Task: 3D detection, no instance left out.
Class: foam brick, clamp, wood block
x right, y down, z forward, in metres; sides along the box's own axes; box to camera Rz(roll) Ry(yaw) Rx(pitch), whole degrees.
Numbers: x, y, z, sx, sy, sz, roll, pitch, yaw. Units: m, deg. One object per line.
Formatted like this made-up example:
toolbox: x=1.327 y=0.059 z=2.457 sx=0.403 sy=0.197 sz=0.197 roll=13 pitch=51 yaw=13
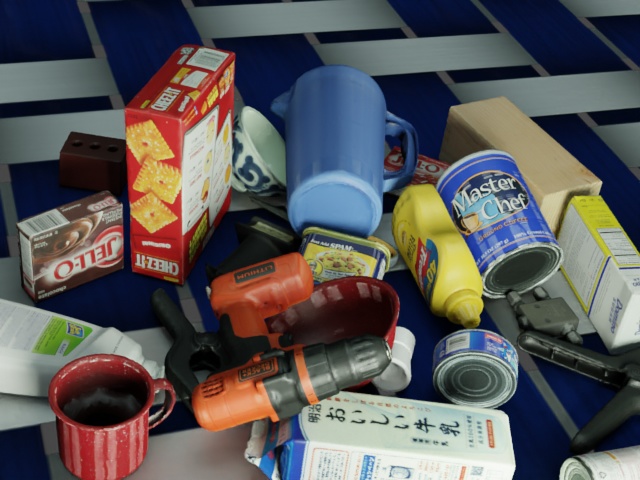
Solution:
foam brick: x=-0.274 y=-0.094 z=1.303 sx=0.078 sy=0.051 sz=0.053 roll=8 pitch=38 yaw=1
clamp: x=-0.107 y=0.108 z=1.087 sx=0.120 sy=0.039 sz=0.171 roll=-6 pitch=42 yaw=-9
wood block: x=0.249 y=-0.088 z=1.359 sx=0.090 sy=0.090 sz=0.206 roll=-14 pitch=43 yaw=-25
clamp: x=0.321 y=0.157 z=1.101 sx=0.210 sy=0.036 sz=0.164 roll=2 pitch=38 yaw=-7

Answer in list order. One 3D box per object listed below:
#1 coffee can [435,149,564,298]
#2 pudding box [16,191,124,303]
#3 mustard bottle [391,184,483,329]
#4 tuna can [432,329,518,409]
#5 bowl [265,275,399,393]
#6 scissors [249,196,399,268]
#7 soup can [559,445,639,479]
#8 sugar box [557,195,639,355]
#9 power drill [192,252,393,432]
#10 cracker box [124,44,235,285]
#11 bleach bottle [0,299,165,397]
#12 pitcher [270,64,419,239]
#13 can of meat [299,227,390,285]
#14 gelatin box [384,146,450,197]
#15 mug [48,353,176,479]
coffee can: x=0.204 y=-0.019 z=1.226 sx=0.102 sy=0.103 sz=0.140 roll=-8 pitch=55 yaw=-19
pudding box: x=-0.266 y=0.006 z=1.146 sx=0.113 sy=0.090 sz=0.039 roll=-22 pitch=45 yaw=-32
mustard bottle: x=0.135 y=0.028 z=1.183 sx=0.058 sy=0.096 sz=0.192 roll=-5 pitch=40 yaw=-16
tuna can: x=0.155 y=0.131 z=1.065 sx=0.086 sy=0.086 sz=0.033 roll=10 pitch=40 yaw=2
bowl: x=0.013 y=0.107 z=1.064 sx=0.162 sy=0.055 sz=0.162 roll=-21 pitch=30 yaw=13
scissors: x=-0.008 y=0.002 z=1.258 sx=0.202 sy=0.016 sz=0.096 roll=17 pitch=39 yaw=12
soup can: x=0.281 y=0.225 z=0.982 sx=0.102 sy=0.068 sz=0.068 roll=-6 pitch=40 yaw=-16
sugar box: x=0.324 y=0.037 z=1.209 sx=0.048 sy=0.093 sz=0.176 roll=-4 pitch=40 yaw=-14
power drill: x=-0.033 y=0.088 z=1.004 sx=0.184 sy=0.057 sz=0.187 roll=-17 pitch=32 yaw=3
cracker box: x=-0.154 y=-0.086 z=1.182 sx=0.072 sy=0.214 sz=0.164 roll=13 pitch=38 yaw=10
bleach bottle: x=-0.278 y=0.112 z=1.033 sx=0.251 sy=0.068 sz=0.102 roll=13 pitch=39 yaw=3
pitcher: x=0.029 y=-0.098 z=1.287 sx=0.149 sy=0.145 sz=0.243 roll=-26 pitch=32 yaw=19
can of meat: x=0.018 y=0.042 z=1.166 sx=0.102 sy=0.057 sz=0.084 roll=14 pitch=52 yaw=9
gelatin box: x=0.121 y=-0.082 z=1.376 sx=0.089 sy=0.030 sz=0.073 roll=21 pitch=39 yaw=16
mug: x=-0.186 y=0.160 z=0.969 sx=0.117 sy=0.081 sz=0.093 roll=-18 pitch=45 yaw=-29
